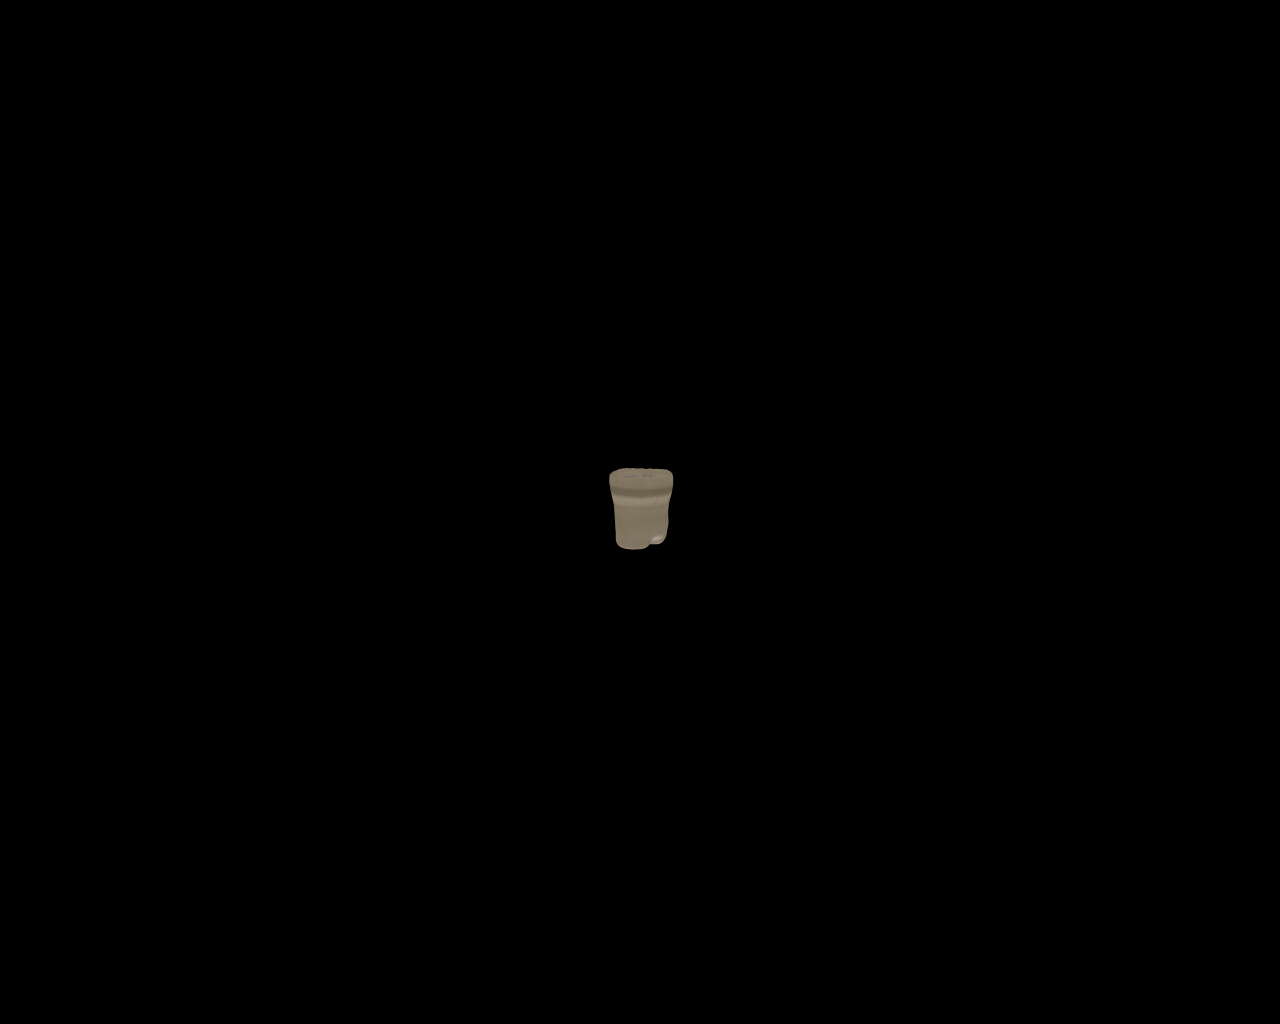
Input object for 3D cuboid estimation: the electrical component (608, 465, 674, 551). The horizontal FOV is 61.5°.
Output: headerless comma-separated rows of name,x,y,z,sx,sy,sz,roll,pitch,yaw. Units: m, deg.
electrical component,0.001,-0.003,0.650,0.040,0.046,0.040,0,12,0
